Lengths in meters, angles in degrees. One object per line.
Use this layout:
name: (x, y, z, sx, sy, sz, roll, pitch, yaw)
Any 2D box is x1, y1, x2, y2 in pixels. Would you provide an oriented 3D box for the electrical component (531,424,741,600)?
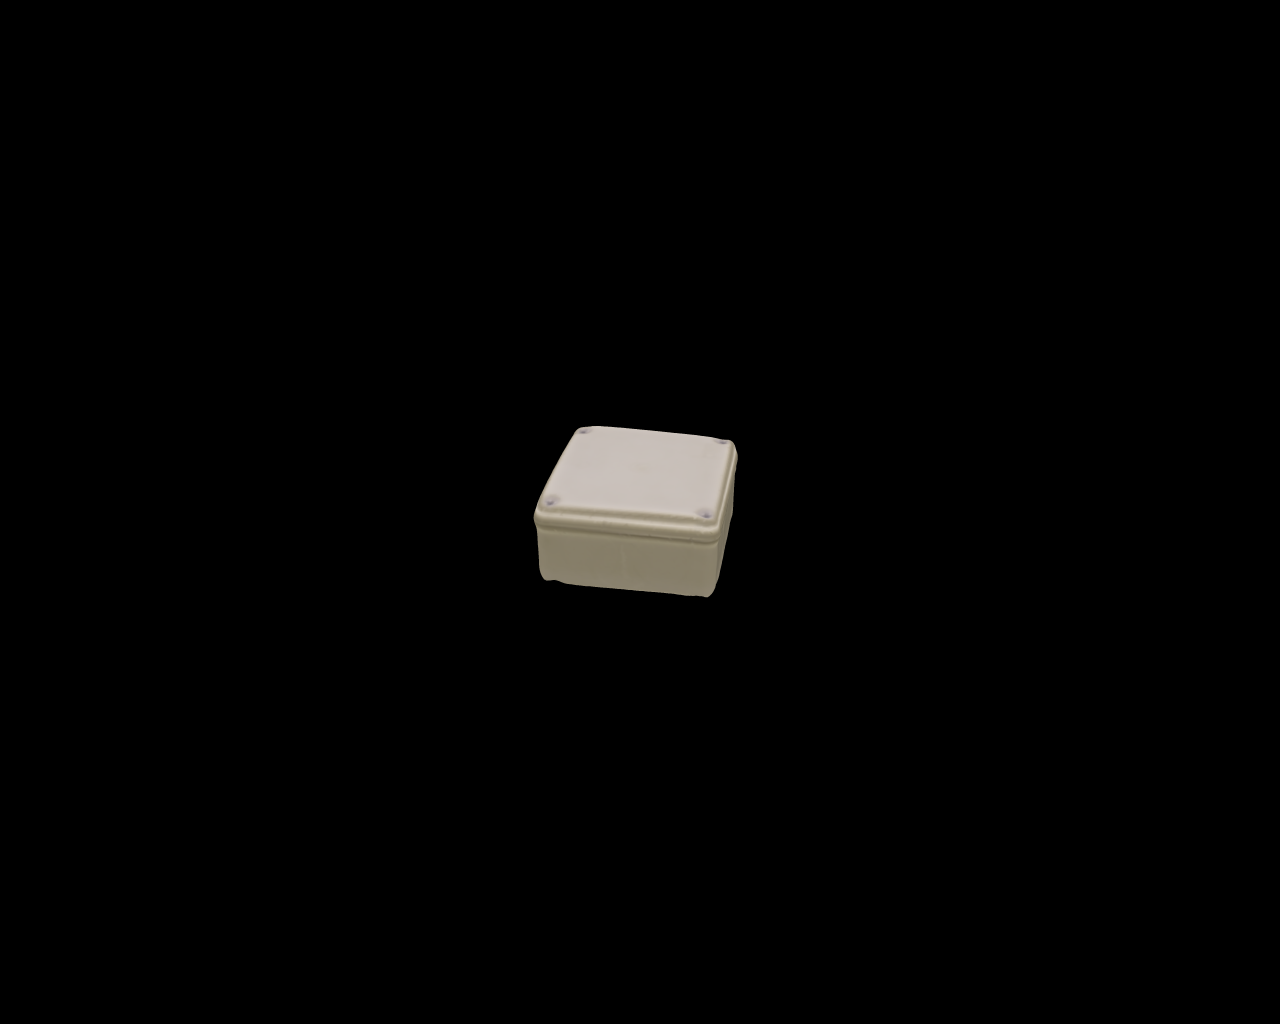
electrical component: (0.001, -0.003, 0.650, 0.109, 0.056, 0.109, 6, 32, 9)
